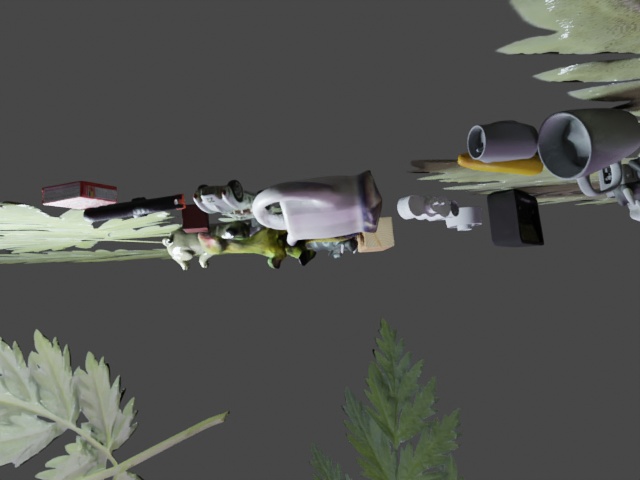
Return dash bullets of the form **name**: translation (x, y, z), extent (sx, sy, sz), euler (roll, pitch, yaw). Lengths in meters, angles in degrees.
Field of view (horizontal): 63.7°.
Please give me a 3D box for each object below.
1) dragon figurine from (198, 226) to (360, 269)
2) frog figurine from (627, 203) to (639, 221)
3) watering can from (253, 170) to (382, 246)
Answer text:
- **dragon figurine**: translation (-0.108, -0.005, 1.248), extent (0.242, 0.122, 0.411), euler (1, 3, 40)
- **frog figurine**: translation (0.811, -0.065, 1.218), extent (0.137, 0.160, 0.122), euler (-7, -9, 24)
- **watering can**: translation (0.003, -0.048, 0.949), extent (0.224, 0.105, 0.344), euler (-6, -12, 6)
